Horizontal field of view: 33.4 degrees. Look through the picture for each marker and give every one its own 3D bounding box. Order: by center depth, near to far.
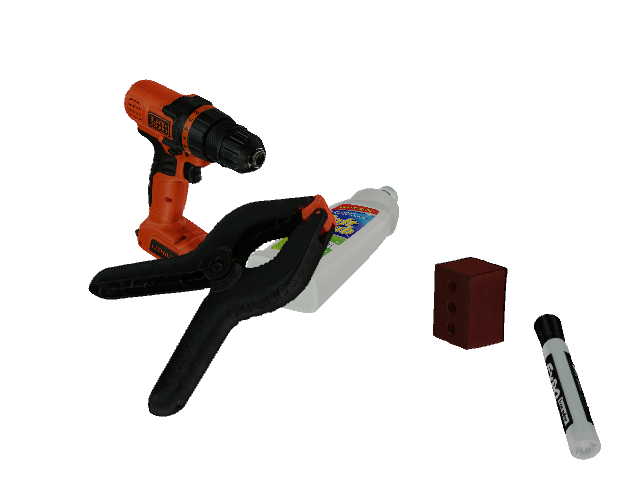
[{"bbox_3d":[0.159,0.091,0.697,0.020,0.020,0.121,0,37,-2],"label":"marker"}]

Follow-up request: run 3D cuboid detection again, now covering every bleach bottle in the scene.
[{"bbox_3d":[0.019,-0.004,1.330,0.103,0.068,0.250,16,36,27],"label":"bleach bottle"}]

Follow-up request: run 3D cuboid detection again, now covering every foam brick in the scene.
[{"bbox_3d":[0.147,0.061,1.051,0.051,0.078,0.053,-11,19,-34],"label":"foam brick"}]

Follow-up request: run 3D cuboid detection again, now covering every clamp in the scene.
[{"bbox_3d":[-0.062,0.035,0.690,0.171,0.120,0.039,-28,-28,6],"label":"clamp"}]

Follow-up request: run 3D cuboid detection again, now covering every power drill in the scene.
[{"bbox_3d":[-0.129,-0.056,1.093,0.185,0.188,0.057,30,38,35],"label":"power drill"}]
